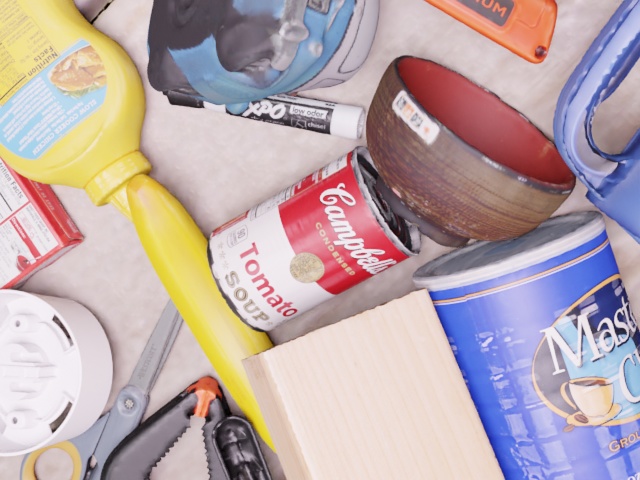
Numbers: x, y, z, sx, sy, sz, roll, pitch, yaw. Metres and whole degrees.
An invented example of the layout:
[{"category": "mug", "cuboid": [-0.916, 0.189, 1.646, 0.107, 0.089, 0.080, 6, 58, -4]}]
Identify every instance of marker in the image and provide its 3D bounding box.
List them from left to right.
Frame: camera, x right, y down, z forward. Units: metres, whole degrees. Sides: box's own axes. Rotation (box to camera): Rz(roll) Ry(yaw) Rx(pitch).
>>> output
[{"category": "marker", "cuboid": [-0.034, -0.078, 0.617, 0.121, 0.020, 0.020, 12, 102, 12]}]

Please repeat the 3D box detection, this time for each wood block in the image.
[{"category": "wood block", "cuboid": [0.042, 0.139, 0.542, 0.090, 0.090, 0.206, -21, 85, -13]}]

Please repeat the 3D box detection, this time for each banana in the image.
[{"category": "banana", "cuboid": [-0.053, 0.049, 0.619, 0.037, 0.070, 0.198, -33, 91, -17]}]

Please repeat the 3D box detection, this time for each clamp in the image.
[{"category": "clamp", "cuboid": [-0.107, 0.184, 0.660, 0.164, 0.036, 0.210, 9, 100, -4]}, {"category": "clamp", "cuboid": [-0.018, 0.194, 0.605, 0.039, 0.120, 0.171, -20, 119, -1]}]

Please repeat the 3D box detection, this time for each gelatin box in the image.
[{"category": "gelatin box", "cuboid": [-0.203, -0.006, 0.669, 0.089, 0.030, 0.073, -35, 88, 17]}]

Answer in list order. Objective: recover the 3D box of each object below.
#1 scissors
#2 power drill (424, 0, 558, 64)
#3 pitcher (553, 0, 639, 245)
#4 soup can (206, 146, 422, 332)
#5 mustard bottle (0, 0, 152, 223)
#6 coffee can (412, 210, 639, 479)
[{"category": "scissors", "cuboid": [-0.138, 0.104, 0.677, 0.096, 0.016, 0.202, 14, 102, 12]}, {"category": "power drill", "cuboid": [0.122, -0.183, 0.505, 0.184, 0.057, 0.188, 27, 107, -10]}, {"category": "pitcher", "cuboid": [0.233, -0.085, 0.487, 0.145, 0.149, 0.243, 42, 106, 39]}, {"category": "soup can", "cuboid": [-0.004, 0.001, 0.597, 0.102, 0.068, 0.068, -29, 91, 18]}, {"category": "mustard bottle", "cuboid": [-0.159, -0.091, 0.627, 0.096, 0.058, 0.191, -37, 88, 12]}, {"category": "coffee can", "cuboid": [0.119, 0.067, 0.557, 0.103, 0.102, 0.140, -18, 94, 17]}]
